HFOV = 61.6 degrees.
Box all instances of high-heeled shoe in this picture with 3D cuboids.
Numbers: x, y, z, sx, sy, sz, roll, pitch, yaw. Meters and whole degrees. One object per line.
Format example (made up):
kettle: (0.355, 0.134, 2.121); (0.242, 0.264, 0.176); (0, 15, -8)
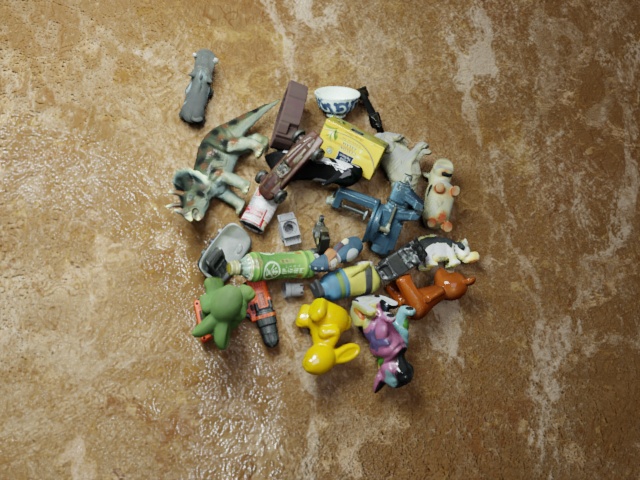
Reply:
high-heeled shoe: (-0.014, -0.194, 1.380); (0.249, 0.086, 0.145); (30, 42, 32)

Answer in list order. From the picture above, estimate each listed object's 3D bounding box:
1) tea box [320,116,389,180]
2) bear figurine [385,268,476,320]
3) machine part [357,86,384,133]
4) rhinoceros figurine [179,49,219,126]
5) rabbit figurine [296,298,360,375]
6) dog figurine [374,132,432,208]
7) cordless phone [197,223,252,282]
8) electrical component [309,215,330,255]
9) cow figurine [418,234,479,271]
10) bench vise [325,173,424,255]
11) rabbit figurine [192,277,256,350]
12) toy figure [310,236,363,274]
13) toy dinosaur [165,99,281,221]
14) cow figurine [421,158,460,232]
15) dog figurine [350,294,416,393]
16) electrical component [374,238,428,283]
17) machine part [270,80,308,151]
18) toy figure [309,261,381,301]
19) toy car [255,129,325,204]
tea box: (0.082, -0.241, 1.398); (0.170, 0.068, 0.098); (26, 117, 7)
bear figurine: (0.290, 0.119, 1.387); (0.196, 0.120, 0.132); (-30, 83, -17)
machine part: (0.138, -0.353, 1.473); (0.039, 0.084, 0.139); (-27, 75, 13)
rhinoceros figurine: (-0.309, -0.386, 1.360); (0.073, 0.112, 0.190); (14, 85, -7)
rabbit figurine: (0.009, 0.249, 1.304); (0.162, 0.122, 0.173); (34, 52, -27)
dog figurine: (0.197, -0.179, 1.443); (0.173, 0.121, 0.190); (23, 93, 27)
cordless phone: (-0.227, 0.019, 1.261); (0.089, 0.184, 0.146); (35, 75, 1)
electrical component: (-0.003, -0.004, 1.362); (0.045, 0.102, 0.078); (-8, 56, -16)
cow figurine: (0.342, 0.028, 1.444); (0.167, 0.068, 0.098); (-5, 75, -14)
bench vise: (0.136, -0.083, 1.369); (0.241, 0.129, 0.223); (21, 120, 6)
rabbit figurine: (-0.220, 0.150, 1.184); (0.121, 0.170, 0.159); (26, 71, -6)
toy figure: (0.042, 0.039, 1.333); (0.154, 0.058, 0.064); (-30, 105, -34)
toy dinosaur: (-0.245, -0.204, 1.341); (0.192, 0.131, 0.405); (20, 70, -7)
cow figurine: (0.321, -0.123, 1.449); (0.085, 0.127, 0.194); (10, 92, -10)
dog figurine: (0.153, 0.263, 1.338); (0.108, 0.192, 0.219); (-10, 110, -44)
electrical component: (0.210, 0.050, 1.372); (0.115, 0.134, 0.058); (-32, 88, 21)
machine part: (-0.078, -0.311, 1.365); (0.056, 0.179, 0.179); (17, 76, -10)
toy figure: (0.068, 0.109, 1.362); (0.180, 0.082, 0.089); (-18, 102, -22)
toy car: (-0.074, -0.178, 1.292); (0.202, 0.053, 0.089); (-46, 70, 13)
